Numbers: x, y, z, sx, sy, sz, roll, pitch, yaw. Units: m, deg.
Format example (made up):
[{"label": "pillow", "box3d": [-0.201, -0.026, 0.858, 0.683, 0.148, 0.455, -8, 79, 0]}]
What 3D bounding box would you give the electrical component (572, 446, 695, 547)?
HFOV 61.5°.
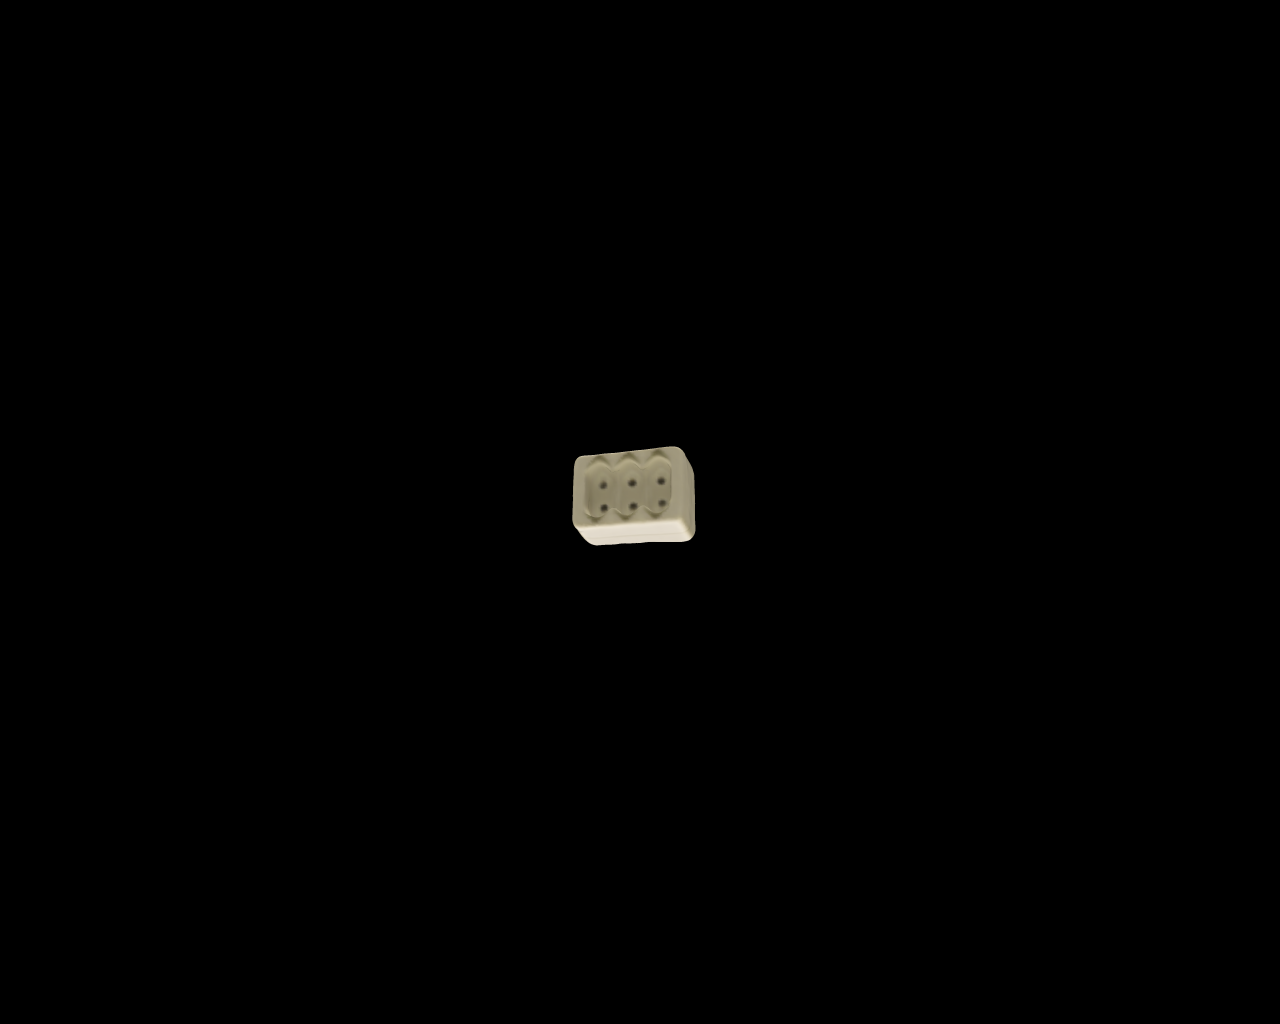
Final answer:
[{"label": "electrical component", "box3d": [0.001, -0.003, 0.650, 0.066, 0.047, 0.076, -4, -19, 12]}]
